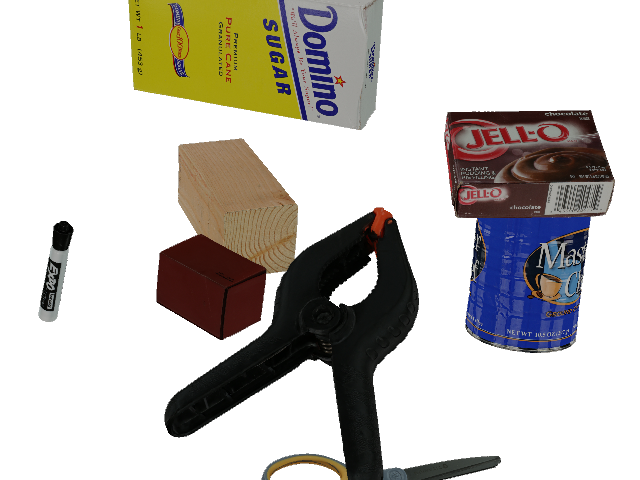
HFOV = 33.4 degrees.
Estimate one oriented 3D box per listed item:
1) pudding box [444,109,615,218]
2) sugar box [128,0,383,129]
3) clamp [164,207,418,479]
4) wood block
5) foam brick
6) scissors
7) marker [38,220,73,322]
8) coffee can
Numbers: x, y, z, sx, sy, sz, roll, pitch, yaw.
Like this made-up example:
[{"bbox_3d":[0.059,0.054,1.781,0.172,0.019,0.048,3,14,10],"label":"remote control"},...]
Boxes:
[{"bbox_3d":[0.151,-0.058,0.789,0.113,0.039,0.090,1,42,-1],"label":"pudding box"},{"bbox_3d":[-0.047,-0.140,0.755,0.176,0.093,0.048,12,35,16],"label":"sugar box"},{"bbox_3d":[0.010,0.058,0.567,0.120,0.171,0.039,27,-26,22],"label":"clamp"},{"bbox_3d":[-0.106,-0.044,1.319,0.090,0.090,0.206,-7,30,-21],"label":"wood block"},{"bbox_3d":[-0.092,0.038,0.894,0.078,0.051,0.052,27,33,31],"label":"foam brick"},{"bbox_3d":[0.053,0.208,0.850,0.201,0.096,0.016,4,-44,-7],"label":"scissors"},{"bbox_3d":[-0.259,0.030,1.044,0.020,0.121,0.020,13,36,-10],"label":"marker"},{"bbox_3d":[0.190,0.019,0.975,0.103,0.140,0.103,3,16,-1],"label":"coffee can"}]
